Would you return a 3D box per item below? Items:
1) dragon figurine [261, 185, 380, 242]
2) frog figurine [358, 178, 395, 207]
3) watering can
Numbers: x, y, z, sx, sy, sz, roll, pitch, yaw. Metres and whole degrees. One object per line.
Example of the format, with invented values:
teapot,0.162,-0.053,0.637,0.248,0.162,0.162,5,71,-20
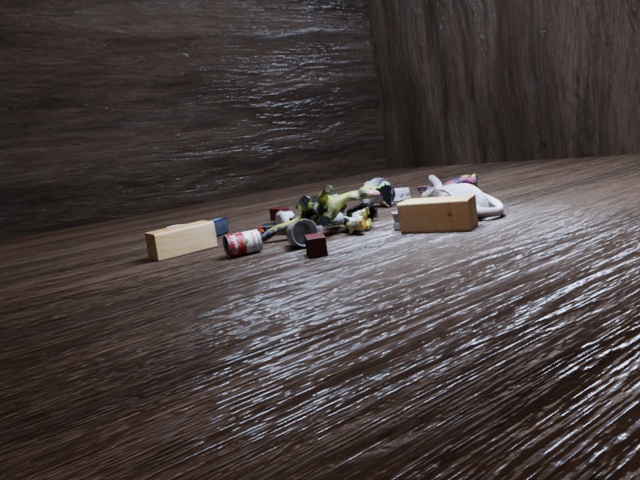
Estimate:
dragon figurine,0.005,-0.085,1.693,0.406,0.123,0.244,-23,-7,27
frog figurine,0.236,-0.194,2.174,0.136,0.124,0.159,24,-12,-20
watering can,0.412,-0.135,1.645,0.226,0.102,0.352,-12,28,-31
